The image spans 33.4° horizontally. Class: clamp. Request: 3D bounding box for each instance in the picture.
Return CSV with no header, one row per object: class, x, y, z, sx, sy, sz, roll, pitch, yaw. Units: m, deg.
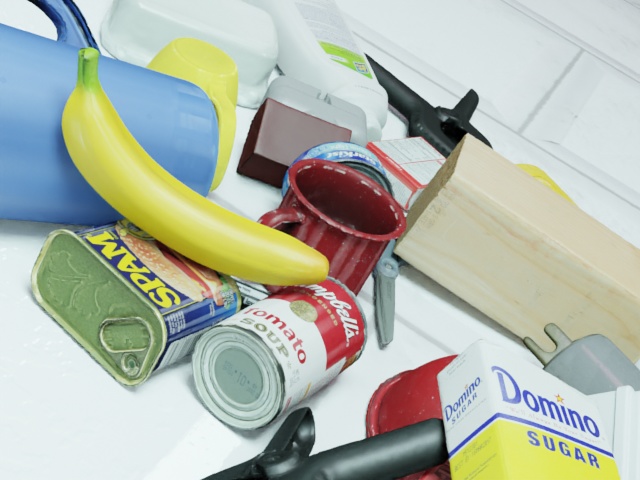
clamp,-0.023,0.129,0.572,0.171,0.120,0.039,-17,94,-36
clamp,0.116,-0.124,1.110,0.164,0.036,0.210,16,32,-20

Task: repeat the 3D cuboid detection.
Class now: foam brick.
foam brick,-0.022,-0.073,0.879,0.078,0.051,0.053,21,69,-15

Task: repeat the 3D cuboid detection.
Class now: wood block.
wood block,0.174,0.018,0.866,0.206,0.090,0.090,34,29,-3

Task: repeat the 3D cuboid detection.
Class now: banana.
banana,-0.085,-0.026,0.640,0.197,0.070,0.037,41,45,-15

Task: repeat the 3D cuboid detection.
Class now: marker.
marker,-0.070,0.031,0.728,0.121,0.020,0.020,24,30,-9

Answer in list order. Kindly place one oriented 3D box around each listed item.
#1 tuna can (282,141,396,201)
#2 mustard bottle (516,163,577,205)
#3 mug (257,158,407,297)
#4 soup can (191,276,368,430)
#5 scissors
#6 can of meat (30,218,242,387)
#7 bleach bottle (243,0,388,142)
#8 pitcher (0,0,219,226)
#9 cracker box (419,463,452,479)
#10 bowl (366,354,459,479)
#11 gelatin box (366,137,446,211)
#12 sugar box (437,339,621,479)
tuna can,0.013,-0.034,0.832,0.086,0.086,0.034,16,30,-22
mustard bottle,0.229,0.008,0.979,0.096,0.058,0.192,0,41,-41
mug,-0.005,0.001,0.766,0.117,0.082,0.093,-4,43,-45
soup can,-0.024,0.068,0.662,0.068,0.069,0.102,38,32,16
scissors,0.068,0.025,0.858,0.096,0.016,0.202,15,32,-23
can of meat,-0.110,0.032,0.656,0.102,0.057,0.083,40,28,18
bleach bottle,0.000,-0.179,1.072,0.102,0.068,0.251,9,37,-30
pitcher,-0.190,-0.083,0.683,0.242,0.149,0.145,8,35,-37
cracker box,0.067,0.217,0.501,0.164,0.072,0.213,36,31,14
bowl,0.114,0.125,0.692,0.162,0.055,0.162,18,34,-13
gelatin box,0.087,-0.062,0.997,0.089,0.030,0.073,-10,46,-48
sugar box,0.113,0.134,0.533,0.093,0.048,0.176,30,32,-21
